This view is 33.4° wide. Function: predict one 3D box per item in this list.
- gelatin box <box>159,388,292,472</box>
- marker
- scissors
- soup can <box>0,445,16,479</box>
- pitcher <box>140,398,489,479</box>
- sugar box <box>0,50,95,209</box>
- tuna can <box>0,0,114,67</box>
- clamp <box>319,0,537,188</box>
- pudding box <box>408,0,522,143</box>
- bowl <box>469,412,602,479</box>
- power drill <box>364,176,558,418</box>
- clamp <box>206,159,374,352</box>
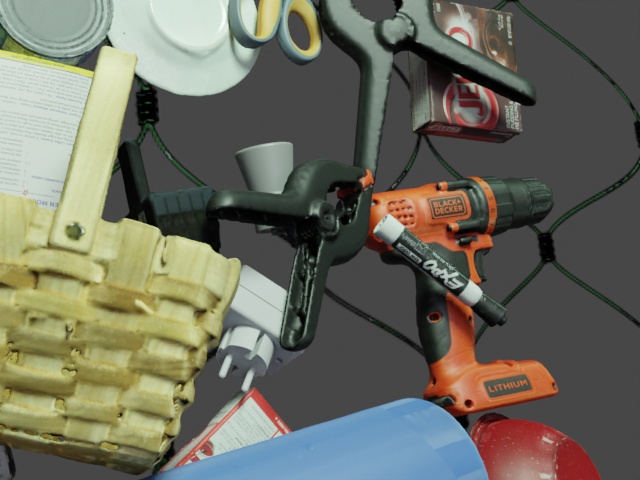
[{"bbox_3d":[-0.057,0.159,0.737,0.089,0.030,0.073,-44,99,-30],"label":"gelatin box"},{"bbox_3d":[0.092,0.025,0.796,0.121,0.020,0.020,38,62,-7],"label":"marker"},{"bbox_3d":[-0.022,-0.224,0.868,0.096,0.016,0.201,37,53,-28],"label":"scissors"},{"bbox_3d":[-0.240,0.135,0.625,0.102,0.069,0.068,-26,89,-31],"label":"soup can"},{"bbox_3d":[-0.010,0.181,0.621,0.242,0.145,0.149,-14,77,-36],"label":"pitcher"},{"bbox_3d":[-0.201,-0.034,0.707,0.093,0.048,0.176,10,75,-25],"label":"sugar box"},{"bbox_3d":[-0.192,-0.163,0.753,0.086,0.034,0.086,8,73,-26],"label":"tuna can"},{"bbox_3d":[0.070,-0.162,0.856,0.164,0.036,0.210,-20,84,-11],"label":"clamp"},{"bbox_3d":[0.122,-0.142,0.908,0.089,0.039,0.113,4,74,-26],"label":"pudding box"},{"bbox_3d":[0.172,0.198,0.789,0.162,0.055,0.162,38,38,-38],"label":"bowl"},{"bbox_3d":[0.127,0.041,0.851,0.184,0.057,0.188,-8,77,-25],"label":"power drill"},{"bbox_3d":[-0.005,0.001,0.759,0.171,0.039,0.120,-30,104,-50],"label":"clamp"}]
